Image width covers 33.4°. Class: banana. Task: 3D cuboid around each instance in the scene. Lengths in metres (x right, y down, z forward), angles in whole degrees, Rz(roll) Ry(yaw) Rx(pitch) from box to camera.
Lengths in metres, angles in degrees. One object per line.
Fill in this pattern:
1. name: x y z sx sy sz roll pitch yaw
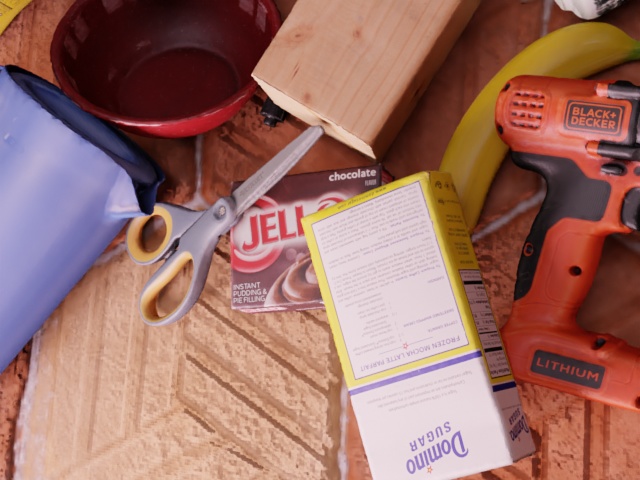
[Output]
1. banana: 0.130 -0.076 0.691 0.198 0.037 0.070 -44 69 6

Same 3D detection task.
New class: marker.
1. marker: -0.015 -0.138 0.763 0.020 0.020 0.121 19 86 21

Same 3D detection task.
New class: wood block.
1. wood block: 0.054 -0.164 0.698 0.090 0.090 0.206 32 90 8

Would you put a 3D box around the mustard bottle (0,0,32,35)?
1. mustard bottle: -0.239 -0.219 0.813 0.192 0.096 0.058 -41 68 7

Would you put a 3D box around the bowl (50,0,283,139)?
1. bowl: -0.104 -0.124 0.752 0.162 0.055 0.162 -3 54 3

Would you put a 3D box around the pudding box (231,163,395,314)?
1. pudding box: -0.005 0.001 0.721 0.114 0.039 0.090 -6 78 18

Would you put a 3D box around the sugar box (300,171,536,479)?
1. sugar box: 0.057 0.055 0.639 0.093 0.048 0.176 -21 81 30

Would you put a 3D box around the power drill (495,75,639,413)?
1. power drill: 0.181 0.001 0.622 0.185 0.057 0.188 12 95 31

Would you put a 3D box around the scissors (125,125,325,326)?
1. scissors: -0.076 -0.027 0.729 0.202 0.016 0.096 -54 56 24

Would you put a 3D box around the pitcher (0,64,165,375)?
1. pitcher: -0.238 0.001 0.758 0.145 0.149 0.243 35 97 -23
